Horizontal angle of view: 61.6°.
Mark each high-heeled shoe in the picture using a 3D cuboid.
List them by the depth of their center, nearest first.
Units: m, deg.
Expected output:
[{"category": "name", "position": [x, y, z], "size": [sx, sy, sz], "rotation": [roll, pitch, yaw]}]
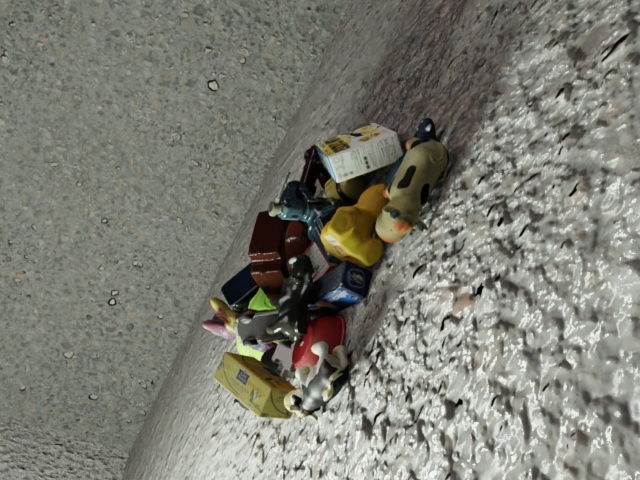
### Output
[{"category": "high-heeled shoe", "position": [-0.106, 0.318, 1.272], "size": [0.249, 0.086, 0.145], "rotation": [-40, -19, 9]}]

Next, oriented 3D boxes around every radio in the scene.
[{"category": "radio", "position": [-0.164, 0.113, 1.528], "size": [0.229, 0.073, 0.131], "rotation": [-40, 32, 0]}]

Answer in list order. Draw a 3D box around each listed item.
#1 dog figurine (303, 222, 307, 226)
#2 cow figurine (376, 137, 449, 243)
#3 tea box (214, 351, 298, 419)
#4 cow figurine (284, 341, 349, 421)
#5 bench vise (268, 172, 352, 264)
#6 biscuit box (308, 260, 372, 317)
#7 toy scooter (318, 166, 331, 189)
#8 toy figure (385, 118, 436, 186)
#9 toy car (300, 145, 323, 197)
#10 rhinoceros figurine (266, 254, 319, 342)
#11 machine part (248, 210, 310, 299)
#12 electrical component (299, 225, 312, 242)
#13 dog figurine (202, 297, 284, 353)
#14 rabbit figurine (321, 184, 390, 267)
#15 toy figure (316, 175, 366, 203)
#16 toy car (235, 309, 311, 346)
[{"category": "dog figurine", "position": [-0.086, -0.037, 1.529], "size": [0.190, 0.172, 0.121], "rotation": [-26, 30, 56]}, {"category": "cow figurine", "position": [0.160, -0.083, 0.932], "size": [0.195, 0.085, 0.127], "rotation": [-63, 9, 3]}, {"category": "tea box", "position": [-0.133, 0.304, 1.130], "size": [0.170, 0.098, 0.068], "rotation": [22, 88, 41]}, {"category": "cow figurine", "position": [-0.007, 0.269, 0.961], "size": [0.167, 0.068, 0.098], "rotation": [-59, 22, 23]}, {"category": "bench vise", "position": [0.003, -0.030, 1.201], "size": [0.129, 0.223, 0.241], "rotation": [-48, 48, 29]}, {"category": "biscuit box", "position": [0.029, 0.106, 1.102], "size": [0.202, 0.059, 0.063], "rotation": [-40, 29, 59]}, {"category": "toy scooter", "position": [0.031, -0.173, 1.477], "size": [0.075, 0.135, 0.184], "rotation": [-26, 37, -6]}, {"category": "toy figure", "position": [0.178, -0.157, 1.023], "size": [0.064, 0.057, 0.154], "rotation": [36, 97, 46]}, {"category": "toy car", "position": [-0.031, -0.146, 1.390], "size": [0.089, 0.053, 0.202], "rotation": [-150, 74, -67]}, {"category": "rhinoceros figurine", "position": [-0.053, 0.116, 1.107], "size": [0.112, 0.073, 0.190], "rotation": [-52, 23, 46]}, {"category": "machine part", "position": [-0.090, 0.037, 1.325], "size": [0.087, 0.200, 0.201], "rotation": [-5, 50, 19]}, {"category": "electrical component", "position": [-0.001, -0.003, 1.325], "size": [0.078, 0.102, 0.045], "rotation": [-48, 15, -32]}, {"category": "dog figurine", "position": [-0.172, 0.203, 1.328], "size": [0.191, 0.219, 0.108], "rotation": [-48, 26, 50]}, {"category": "rabbit figurine", "position": [0.089, -0.035, 1.086], "size": [0.173, 0.122, 0.162], "rotation": [-54, 3, -13]}, {"category": "toy figure", "position": [0.046, -0.108, 1.351], "size": [0.180, 0.082, 0.089], "rotation": [-43, 51, 37]}, {"category": "toy car", "position": [-0.109, 0.196, 1.223], "size": [0.202, 0.056, 0.073], "rotation": [-14, 80, 28]}]
